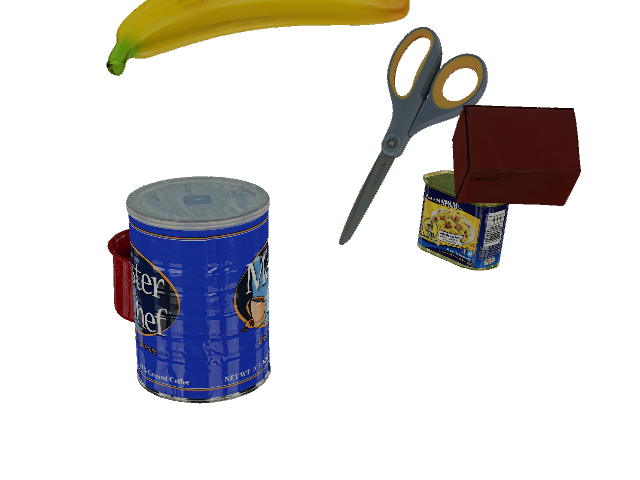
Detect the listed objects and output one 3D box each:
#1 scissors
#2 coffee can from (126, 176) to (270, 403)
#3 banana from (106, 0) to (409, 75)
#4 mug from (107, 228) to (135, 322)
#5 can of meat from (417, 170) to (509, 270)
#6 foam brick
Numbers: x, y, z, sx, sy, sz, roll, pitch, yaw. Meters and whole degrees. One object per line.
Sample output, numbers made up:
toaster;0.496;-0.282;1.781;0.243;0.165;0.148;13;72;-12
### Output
scissors;0.082;-0.085;0.908;0.096;0.202;0.016;10;-11;20
coffee can;-0.088;0.034;0.790;0.103;0.140;0.103;0;21;0
banana;-0.044;-0.141;0.670;0.197;0.070;0.037;-16;-34;-16
mug;-0.197;0.036;1.192;0.093;0.081;0.117;-19;35;-39
can of meat;0.158;-0.022;1.183;0.057;0.084;0.102;-15;30;-41
foam brick;0.134;-0.058;0.734;0.078;0.051;0.053;2;-24;-2
